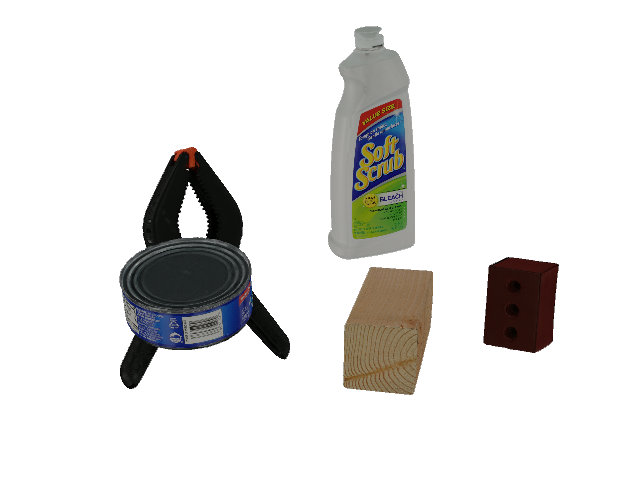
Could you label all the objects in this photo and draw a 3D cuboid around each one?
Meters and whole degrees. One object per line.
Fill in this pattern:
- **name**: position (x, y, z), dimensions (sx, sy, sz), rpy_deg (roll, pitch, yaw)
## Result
- **clamp**: position (-0.101, 0.023, 0.956), dimensions (0.164, 0.210, 0.036), rpy_deg (1, -2, -32)
- **wood block**: position (0.092, 0.112, 1.388), dimensions (0.091, 0.090, 0.206), rpy_deg (4, 19, 10)
- **bleach bottle**: position (0.052, -0.109, 1.182), dimensions (0.102, 0.251, 0.068), rpy_deg (-10, 25, -12)
- **tuna can**: position (-0.087, 0.034, 0.701), dimensions (0.086, 0.034, 0.086), rpy_deg (-1, 32, 1)
- **foam brick**: position (0.186, 0.059, 0.992), dimensions (0.053, 0.078, 0.051), rpy_deg (8, 14, 29)
